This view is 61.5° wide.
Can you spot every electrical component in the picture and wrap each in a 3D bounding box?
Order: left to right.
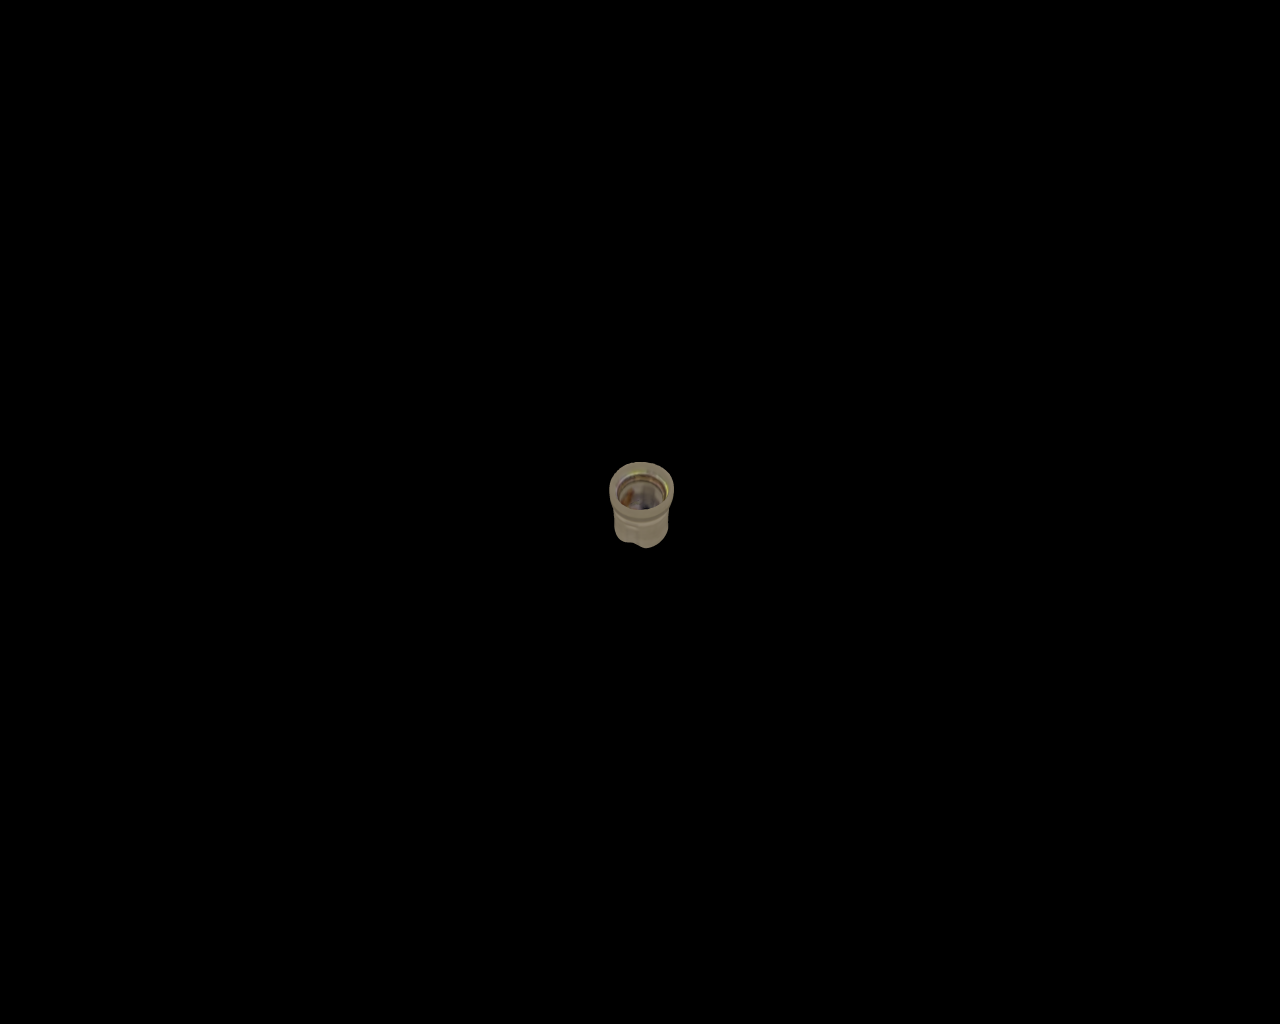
[{"bbox_3d":[0.001,-0.003,0.650,0.040,0.040,0.046,0,-37,0],"label":"electrical component"}]
